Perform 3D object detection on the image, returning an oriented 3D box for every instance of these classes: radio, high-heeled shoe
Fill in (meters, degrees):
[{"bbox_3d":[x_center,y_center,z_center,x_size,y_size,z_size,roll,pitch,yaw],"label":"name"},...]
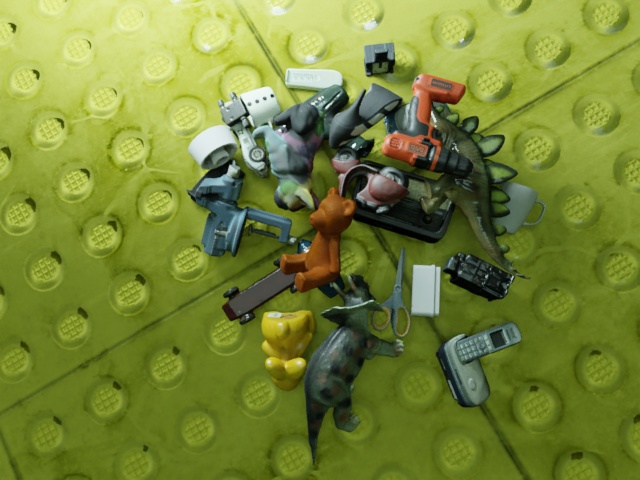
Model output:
[{"bbox_3d":[0.186,-0.083,1.222,0.230,0.073,0.131,18,82,9],"label":"radio"},{"bbox_3d":[0.107,-0.273,1.215,0.086,0.248,0.145,37,116,19],"label":"high-heeled shoe"}]

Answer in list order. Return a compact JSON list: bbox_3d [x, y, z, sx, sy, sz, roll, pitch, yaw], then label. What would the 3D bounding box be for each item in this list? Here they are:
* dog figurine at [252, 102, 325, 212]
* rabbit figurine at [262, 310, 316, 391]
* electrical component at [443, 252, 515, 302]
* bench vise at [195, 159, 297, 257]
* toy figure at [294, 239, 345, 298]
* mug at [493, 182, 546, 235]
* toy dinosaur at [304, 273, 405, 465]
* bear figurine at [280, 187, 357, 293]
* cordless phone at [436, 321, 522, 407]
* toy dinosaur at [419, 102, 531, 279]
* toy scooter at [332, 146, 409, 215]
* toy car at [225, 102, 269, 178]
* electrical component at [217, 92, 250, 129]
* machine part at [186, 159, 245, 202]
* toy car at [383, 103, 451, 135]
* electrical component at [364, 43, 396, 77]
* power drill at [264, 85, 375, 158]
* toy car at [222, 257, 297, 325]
[{"bbox_3d":[-0.038,-0.168,1.186,0.191,0.108,0.219,-30,85,11],"label":"dog figurine"},{"bbox_3d":[-0.067,0.249,1.167,0.122,0.162,0.173,1,98,-7],"label":"rabbit figurine"},{"bbox_3d":[0.336,0.079,1.161,0.134,0.115,0.058,27,80,9],"label":"electrical component"},{"bbox_3d":[-0.163,-0.051,1.214,0.241,0.129,0.223,16,101,-5],"label":"bench vise"},{"bbox_3d":[-0.002,0.059,1.227,0.064,0.057,0.154,-31,76,-26],"label":"toy figure"},{"bbox_3d":[0.438,-0.064,1.198,0.110,0.081,0.107,23,94,2],"label":"mug"},{"bbox_3d":[0.036,0.260,1.115,0.192,0.131,0.405,36,76,-27],"label":"toy dinosaur"},{"bbox_3d":[0.001,-0.004,1.114,0.132,0.120,0.195,-9,123,-27],"label":"bear figurine"},{"bbox_3d":[0.355,0.261,1.148,0.184,0.088,0.146,-20,79,-3],"label":"cordless phone"},{"bbox_3d":[0.308,-0.128,1.134,0.199,0.105,0.471,-15,85,-1],"label":"toy dinosaur"},{"bbox_3d":[0.093,-0.110,1.162,0.184,0.075,0.135,27,86,11],"label":"toy scooter"},{"bbox_3d":[-0.176,-0.237,1.283,0.056,0.073,0.202,-26,79,-3],"label":"toy car"},{"bbox_3d":[-0.198,-0.291,1.240,0.063,0.021,0.094,-29,80,14],"label":"electrical component"},{"bbox_3d":[-0.253,-0.138,1.293,0.139,0.039,0.084,-39,84,-3],"label":"machine part"},{"bbox_3d":[0.230,-0.280,1.237,0.162,0.103,0.109,-8,79,2],"label":"toy car"},{"bbox_3d":[0.139,-0.432,1.262,0.075,0.119,0.047,-6,81,7],"label":"electrical component"},{"bbox_3d":[0.010,-0.240,1.270,0.232,0.086,0.207,-45,73,-3],"label":"power drill"},{"bbox_3d":[-0.128,0.115,1.231,0.202,0.053,0.089,-33,90,-4],"label":"toy car"}]
